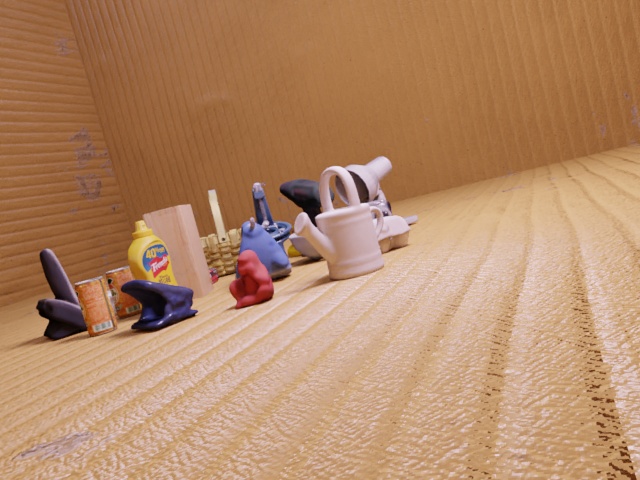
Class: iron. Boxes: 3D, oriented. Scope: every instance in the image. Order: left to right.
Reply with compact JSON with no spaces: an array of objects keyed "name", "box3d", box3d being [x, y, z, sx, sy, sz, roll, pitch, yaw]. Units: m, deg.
[{"name":"iron","box3d":[-0.148,0.021,1.274,0.119,0.141,0.258,-16,5,-14]}]

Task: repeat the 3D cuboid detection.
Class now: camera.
[{"name":"camera","box3d":[0.126,-0.048,1.508,0.136,0.101,0.143,-14,5,7]}]

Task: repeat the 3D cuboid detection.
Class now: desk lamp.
[{"name":"desk lamp","box3d":[0.157,-0.124,1.629,0.204,0.213,0.117,-19,6,-41]}]

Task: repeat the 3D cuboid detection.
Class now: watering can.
[{"name":"watering can","box3d":[0.038,-0.033,1.010,0.100,0.194,0.173,-11,6,36]}]

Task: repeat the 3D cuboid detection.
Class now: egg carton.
[{"name":"egg carton","box3d":[0.113,-0.005,1.220,0.151,0.069,0.107,-17,5,-25]}]

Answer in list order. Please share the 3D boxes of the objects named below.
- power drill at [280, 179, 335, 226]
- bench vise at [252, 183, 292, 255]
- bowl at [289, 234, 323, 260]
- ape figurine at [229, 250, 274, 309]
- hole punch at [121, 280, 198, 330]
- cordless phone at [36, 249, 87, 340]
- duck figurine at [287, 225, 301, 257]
[{"name":"power drill","box3d":[-0.029,-0.065,1.527,0.076,0.208,0.229,-17,5,-30]},{"name":"bench vise","box3d":[-0.153,-0.037,1.502,0.122,0.220,0.207,-17,5,-27]},{"name":"bowl","box3d":[0.013,0.005,1.385,0.167,0.075,0.167,-14,5,1]},{"name":"ape figurine","box3d":[-0.117,0.063,0.978,0.077,0.092,0.076,-10,7,44]},{"name":"hole punch","box3d":[-0.284,0.104,1.011,0.108,0.091,0.101,-10,7,44]},{"name":"cordless phone","box3d":[-0.553,0.109,1.210,0.094,0.185,0.147,-19,6,-41]},{"name":"duck figurine","box3d":[-0.062,-0.002,1.632,0.077,0.086,0.104,-15,5,-9]}]
